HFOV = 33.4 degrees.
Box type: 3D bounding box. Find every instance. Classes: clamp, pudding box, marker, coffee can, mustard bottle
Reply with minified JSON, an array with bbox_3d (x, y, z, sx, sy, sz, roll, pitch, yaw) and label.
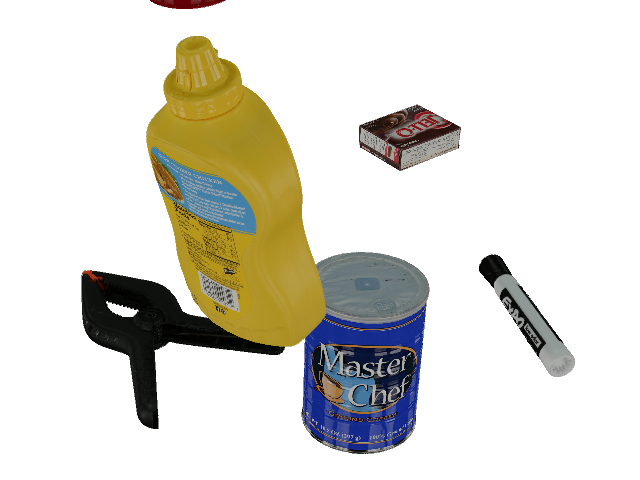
[{"bbox_3d":[-0.148,0.083,1.004,0.164,0.036,0.210,-21,42,-35],"label":"clamp"},{"bbox_3d":[0.123,-0.143,1.470,0.113,0.039,0.090,-25,40,-29],"label":"pudding box"},{"bbox_3d":[0.138,0.047,0.726,0.020,0.020,0.121,0,33,-18],"label":"marker"},{"bbox_3d":[0.036,0.095,0.913,0.103,0.140,0.103,2,29,-1],"label":"coffee can"},{"bbox_3d":[-0.052,-0.029,0.602,0.096,0.191,0.058,27,54,34],"label":"mustard bottle"}]

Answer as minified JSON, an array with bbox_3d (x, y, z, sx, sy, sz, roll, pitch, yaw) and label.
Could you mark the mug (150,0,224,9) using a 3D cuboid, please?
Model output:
[{"bbox_3d":[-0.111,-0.225,0.794,0.117,0.081,0.093,0,40,4],"label":"mug"}]
